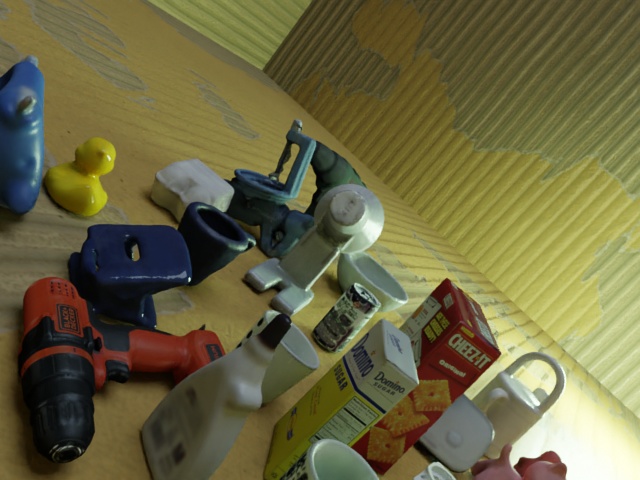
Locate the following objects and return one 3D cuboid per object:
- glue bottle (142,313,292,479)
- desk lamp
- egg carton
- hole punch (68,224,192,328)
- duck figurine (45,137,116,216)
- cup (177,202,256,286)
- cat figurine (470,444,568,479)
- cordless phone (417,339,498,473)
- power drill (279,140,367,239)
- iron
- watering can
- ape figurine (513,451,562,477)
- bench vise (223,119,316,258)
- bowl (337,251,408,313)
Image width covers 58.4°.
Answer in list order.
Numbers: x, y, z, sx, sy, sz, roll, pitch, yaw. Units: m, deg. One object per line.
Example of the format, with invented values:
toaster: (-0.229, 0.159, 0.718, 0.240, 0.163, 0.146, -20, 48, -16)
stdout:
glue bottle: (-0.077, 0.124, 0.458, 0.037, 0.173, 0.078, 25, 21, -43)
desk lamp: (0.009, 0.003, 0.931, 0.118, 0.213, 0.203, 41, 15, 5)
egg carton: (-0.204, -0.077, 0.930, 0.107, 0.069, 0.150, 39, 15, -2)
hole punch: (-0.199, 0.027, 0.601, 0.101, 0.091, 0.108, 27, 20, -40)
duck figurine: (-0.290, -0.087, 0.719, 0.078, 0.086, 0.104, 29, 18, -34)
cup: (-0.147, 0.015, 0.753, 0.118, 0.095, 0.091, 21, 24, -51)
cat figurine: (0.301, 0.348, 0.831, 0.128, 0.117, 0.067, 40, 15, 0)
cordless phone: (0.208, 0.226, 0.828, 0.147, 0.185, 0.094, 43, 15, 11)
power drill: (-0.005, -0.076, 1.136, 0.231, 0.208, 0.075, 20, 24, -51)
iron: (-0.346, -0.141, 0.632, 0.119, 0.141, 0.257, 28, 19, -37)
watering can: (0.336, 0.273, 0.982, 0.100, 0.194, 0.173, 46, 16, 21)
ape figurine: (0.353, 0.377, 0.921, 0.076, 0.092, 0.077, 29, 19, -36)
bench vise: (-0.057, -0.092, 1.034, 0.208, 0.219, 0.121, 37, 15, -12)
bowl: (0.091, 0.091, 1.145, 0.168, 0.074, 0.167, 37, 15, -11)
